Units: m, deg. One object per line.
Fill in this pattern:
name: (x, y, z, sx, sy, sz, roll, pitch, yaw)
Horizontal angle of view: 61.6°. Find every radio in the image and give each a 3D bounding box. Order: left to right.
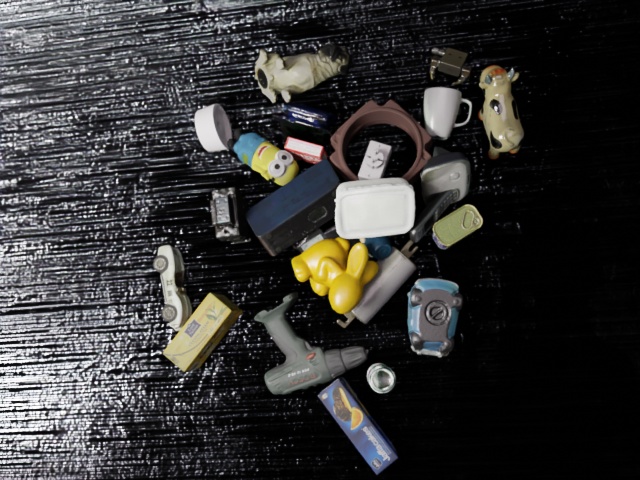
radio: (-0.047, -0.072, 1.198, 0.229, 0.073, 0.131, -35, 37, 3)

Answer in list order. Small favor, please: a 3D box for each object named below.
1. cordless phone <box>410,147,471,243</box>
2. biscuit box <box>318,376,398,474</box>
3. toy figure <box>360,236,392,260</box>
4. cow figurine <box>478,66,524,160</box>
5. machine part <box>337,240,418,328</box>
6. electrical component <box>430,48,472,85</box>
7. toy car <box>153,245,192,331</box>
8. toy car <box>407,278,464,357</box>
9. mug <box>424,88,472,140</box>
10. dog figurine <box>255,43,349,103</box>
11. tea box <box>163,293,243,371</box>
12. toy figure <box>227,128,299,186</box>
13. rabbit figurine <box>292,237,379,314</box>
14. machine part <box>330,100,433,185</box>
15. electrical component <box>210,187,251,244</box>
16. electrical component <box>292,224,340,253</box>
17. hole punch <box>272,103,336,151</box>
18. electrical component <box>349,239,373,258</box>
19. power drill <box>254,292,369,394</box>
cordless phone: (0.239, -0.092, 1.144, 0.089, 0.146, 0.184, 30, 70, 27)
biscuit box: (0.082, 0.391, 1.144, 0.063, 0.059, 0.203, -39, 78, 1)
toy figure: (0.106, -0.018, 1.188, 0.058, 0.064, 0.155, -46, 40, 13)
cow figurine: (0.393, -0.287, 1.174, 0.086, 0.127, 0.195, -11, 82, 3)
machine part: (0.129, 0.099, 1.176, 0.079, 0.079, 0.243, 41, 88, 12)
electrical component: (0.302, -0.403, 1.250, 0.102, 0.045, 0.078, 17, 56, 8)
toy car: (-0.337, 0.110, 1.241, 0.056, 0.073, 0.201, -15, 79, 6)
toy car: (0.238, 0.161, 1.136, 0.109, 0.103, 0.161, 4, 87, 3)
mug: (0.285, -0.281, 1.218, 0.110, 0.081, 0.107, 9, 93, 2)
dog figurine: (-0.044, -0.412, 1.288, 0.190, 0.121, 0.173, -28, 44, -28)
tea box: (-0.260, 0.205, 1.204, 0.068, 0.098, 0.169, 36, 86, 11)
toy figure: (-0.129, -0.195, 1.260, 0.180, 0.089, 0.082, 31, 101, 20)
rabbit figurine: (0.045, 0.081, 1.136, 0.162, 0.121, 0.173, -31, 40, 3)
machine part: (0.138, -0.198, 1.218, 0.201, 0.087, 0.201, -43, 77, -2)
electrical component: (-0.203, -0.055, 1.219, 0.058, 0.134, 0.115, -10, 82, 7)
electrical component: (-0.002, -0.004, 1.209, 0.119, 0.048, 0.074, -36, 114, 3)
hole punch: (-0.026, -0.275, 1.243, 0.142, 0.115, 0.092, 21, 76, 11)
electrical component: (0.075, 0.028, 1.222, 0.094, 0.021, 0.063, 26, 86, 10)
power drill: (-0.035, 0.221, 1.185, 0.232, 0.086, 0.207, -29, 86, 5)
